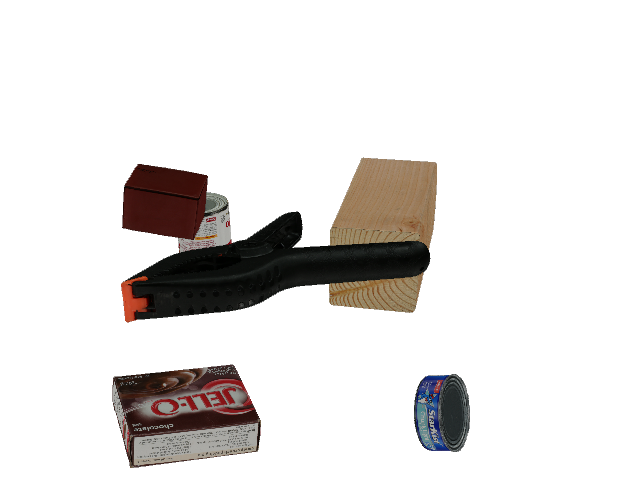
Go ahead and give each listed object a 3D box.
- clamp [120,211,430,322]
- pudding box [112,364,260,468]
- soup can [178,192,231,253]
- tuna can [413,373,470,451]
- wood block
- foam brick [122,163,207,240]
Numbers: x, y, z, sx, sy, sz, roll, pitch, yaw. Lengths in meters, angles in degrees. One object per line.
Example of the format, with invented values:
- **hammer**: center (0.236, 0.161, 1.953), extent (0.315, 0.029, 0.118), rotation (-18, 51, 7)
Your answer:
- **clamp**: center (-0.038, 0.020, 0.751), extent (0.209, 0.036, 0.165), rotation (-17, 19, -41)
- **pudding box**: center (-0.116, 0.149, 0.916), extent (0.113, 0.039, 0.090), rotation (-6, 26, -18)
- **soup can**: center (-0.144, -0.001, 1.324), extent (0.068, 0.102, 0.068), rotation (-2, 26, 1)
- **tuna can**: center (0.136, 0.192, 1.192), extent (0.034, 0.086, 0.086), rotation (-5, -2, 29)
- **wood block**: center (0.071, -0.012, 1.151), extent (0.091, 0.090, 0.206), rotation (5, 25, 9)
- **foam brick**: center (-0.159, -0.040, 1.097), extent (0.078, 0.051, 0.053), rotation (10, 31, 3)
